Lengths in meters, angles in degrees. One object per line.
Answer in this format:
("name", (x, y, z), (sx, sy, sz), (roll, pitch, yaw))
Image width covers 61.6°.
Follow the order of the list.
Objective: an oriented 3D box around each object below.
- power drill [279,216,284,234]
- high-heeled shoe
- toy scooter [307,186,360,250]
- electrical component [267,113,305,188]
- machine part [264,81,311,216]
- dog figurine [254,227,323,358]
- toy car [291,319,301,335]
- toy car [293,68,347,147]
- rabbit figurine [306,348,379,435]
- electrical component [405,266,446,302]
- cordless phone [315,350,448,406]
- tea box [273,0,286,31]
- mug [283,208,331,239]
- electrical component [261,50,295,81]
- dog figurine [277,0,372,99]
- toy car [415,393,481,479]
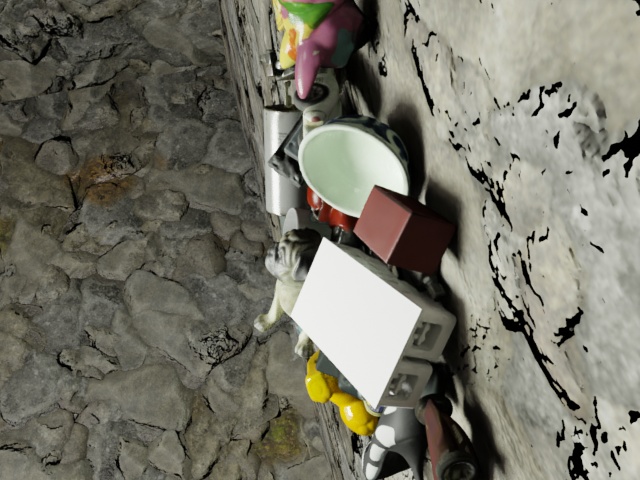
("power drill", (-0.042, -0.034, 1.232), (0.207, 0.086, 0.231), (-136, 31, -61))
("high-heeled shoe", (0.096, 0.258, 0.750), (0.249, 0.086, 0.145), (149, 111, -76))
("toy scooter", (0.026, -0.073, 0.722), (0.184, 0.075, 0.135), (-114, 24, -68))
("electrical component", (-0.018, -0.133, 0.742), (0.058, 0.115, 0.134), (33, 180, -4))
("machine part", (-0.051, -0.128, 0.861), (0.079, 0.079, 0.243), (-121, 30, -64))
("dog figurine", (-0.006, 0.044, 0.757), (0.172, 0.121, 0.190), (-57, -14, -50))
("toy car", (0.017, 0.169, 1.092), (0.103, 0.109, 0.161), (54, 158, 0))
("toy car", (0.003, -0.180, 0.641), (0.073, 0.056, 0.202), (86, -174, -50))
("rabbit figurine", (0.045, 0.286, 1.008), (0.173, 0.122, 0.162), (59, 165, -6))
("electrical component", (0.102, 0.015, 0.539), (0.094, 0.021, 0.063), (-112, 13, -48))
("cordless phone", (0.086, 0.124, 0.646), (0.184, 0.088, 0.146), (-8, 63, 58))
("tea box", (-0.019, -0.323, 0.665), (0.170, 0.068, 0.098), (-126, 26, -71))
("mug", (-0.002, -0.003, 0.849), (0.109, 0.107, 0.080), (159, 117, -72))
("electrical component", (-0.042, -0.271, 0.819), (0.078, 0.102, 0.045), (-4, 101, 55))
("dog figurine", (-0.029, -0.252, 0.514), (0.109, 0.191, 0.219), (-119, 33, -42))
("toy car", (0.137, 0.244, 0.545), (0.089, 0.053, 0.201), (-97, -5, -63))
